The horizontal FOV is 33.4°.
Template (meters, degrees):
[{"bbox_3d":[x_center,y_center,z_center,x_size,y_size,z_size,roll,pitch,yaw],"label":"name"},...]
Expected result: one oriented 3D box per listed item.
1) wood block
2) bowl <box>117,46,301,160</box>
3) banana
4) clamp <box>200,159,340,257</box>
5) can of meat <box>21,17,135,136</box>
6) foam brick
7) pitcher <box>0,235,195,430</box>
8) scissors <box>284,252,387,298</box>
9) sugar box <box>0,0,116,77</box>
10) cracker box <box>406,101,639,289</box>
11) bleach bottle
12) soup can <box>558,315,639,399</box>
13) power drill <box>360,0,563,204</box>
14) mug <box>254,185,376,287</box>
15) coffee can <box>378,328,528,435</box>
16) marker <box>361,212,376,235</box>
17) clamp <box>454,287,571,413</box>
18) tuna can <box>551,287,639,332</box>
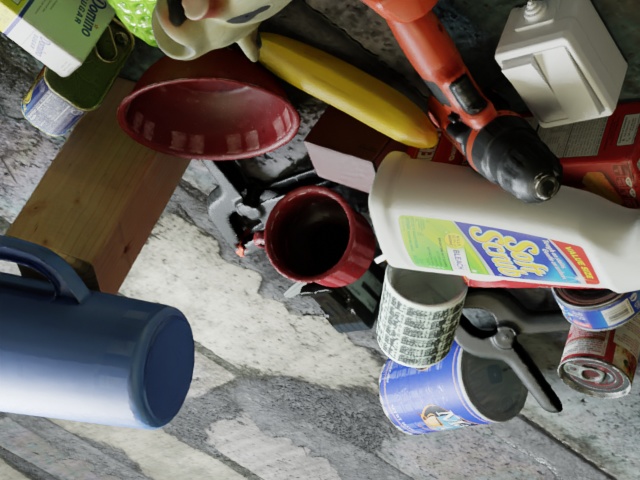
[{"bbox_3d":[-0.204,-0.047,1.028,0.090,0.206,0.091,17,148,11],"label":"wood block"},{"bbox_3d":[-0.097,-0.128,0.949,0.162,0.055,0.162,0,160,0],"label":"bowl"},{"bbox_3d":[0.016,-0.126,0.890,0.198,0.069,0.037,28,115,14],"label":"banana"},{"bbox_3d":[-0.077,-0.049,1.099,0.164,0.036,0.210,23,149,-5],"label":"clamp"},{"bbox_3d":[-0.226,-0.153,0.987,0.057,0.102,0.084,35,150,-20],"label":"can of meat"},{"bbox_3d":[0.035,-0.080,0.949,0.078,0.053,0.051,22,153,32],"label":"foam brick"},{"bbox_3d":[-0.240,0.088,0.948,0.243,0.145,0.149,6,160,20],"label":"pitcher"},{"bbox_3d":[0.026,0.041,1.189,0.096,0.016,0.202,26,149,-3],"label":"scissors"},{"bbox_3d":[-0.260,-0.228,0.904,0.176,0.093,0.048,39,146,-23],"label":"sugar box"},{"bbox_3d":[0.196,-0.029,0.912,0.214,0.072,0.164,-2,139,37],"label":"cracker box"},{"bbox_3d":[0.170,-0.009,0.834,0.251,0.068,0.102,7,142,25],"label":"bleach bottle"},{"bbox_3d":[0.271,0.090,1.011,0.068,0.102,0.068,17,148,11],"label":"soup can"},{"bbox_3d":[0.096,-0.122,0.775,0.187,0.057,0.184,54,-179,-31],"label":"power drill"},{"bbox_3d":[-0.007,0.001,1.034,0.117,0.093,0.081,-3,169,22],"label":"mug"},{"bbox_3d":[0.149,0.162,1.203,0.102,0.102,0.141,38,146,-22],"label":"coffee can"},{"bbox_3d":[0.096,-0.004,1.070,0.121,0.020,0.020,16,148,13],"label":"marker"},{"bbox_3d":[0.197,0.106,1.106,0.172,0.039,0.120,18,104,17],"label":"clamp"},{"bbox_3d":[0.253,0.039,0.962,0.086,0.086,0.033,-3,139,37],"label":"tuna can"}]
